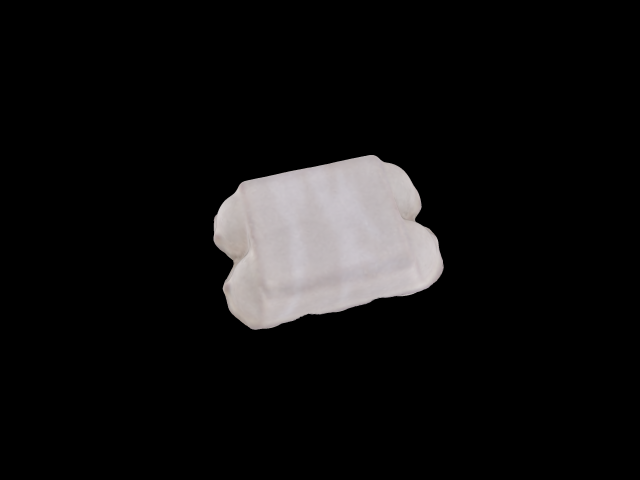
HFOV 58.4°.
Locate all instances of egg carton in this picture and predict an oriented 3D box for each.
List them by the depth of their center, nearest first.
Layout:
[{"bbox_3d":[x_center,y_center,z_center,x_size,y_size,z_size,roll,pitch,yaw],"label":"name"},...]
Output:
[{"bbox_3d":[0.004,0.001,0.400,0.150,0.069,0.107,-13,64,-7],"label":"egg carton"}]
